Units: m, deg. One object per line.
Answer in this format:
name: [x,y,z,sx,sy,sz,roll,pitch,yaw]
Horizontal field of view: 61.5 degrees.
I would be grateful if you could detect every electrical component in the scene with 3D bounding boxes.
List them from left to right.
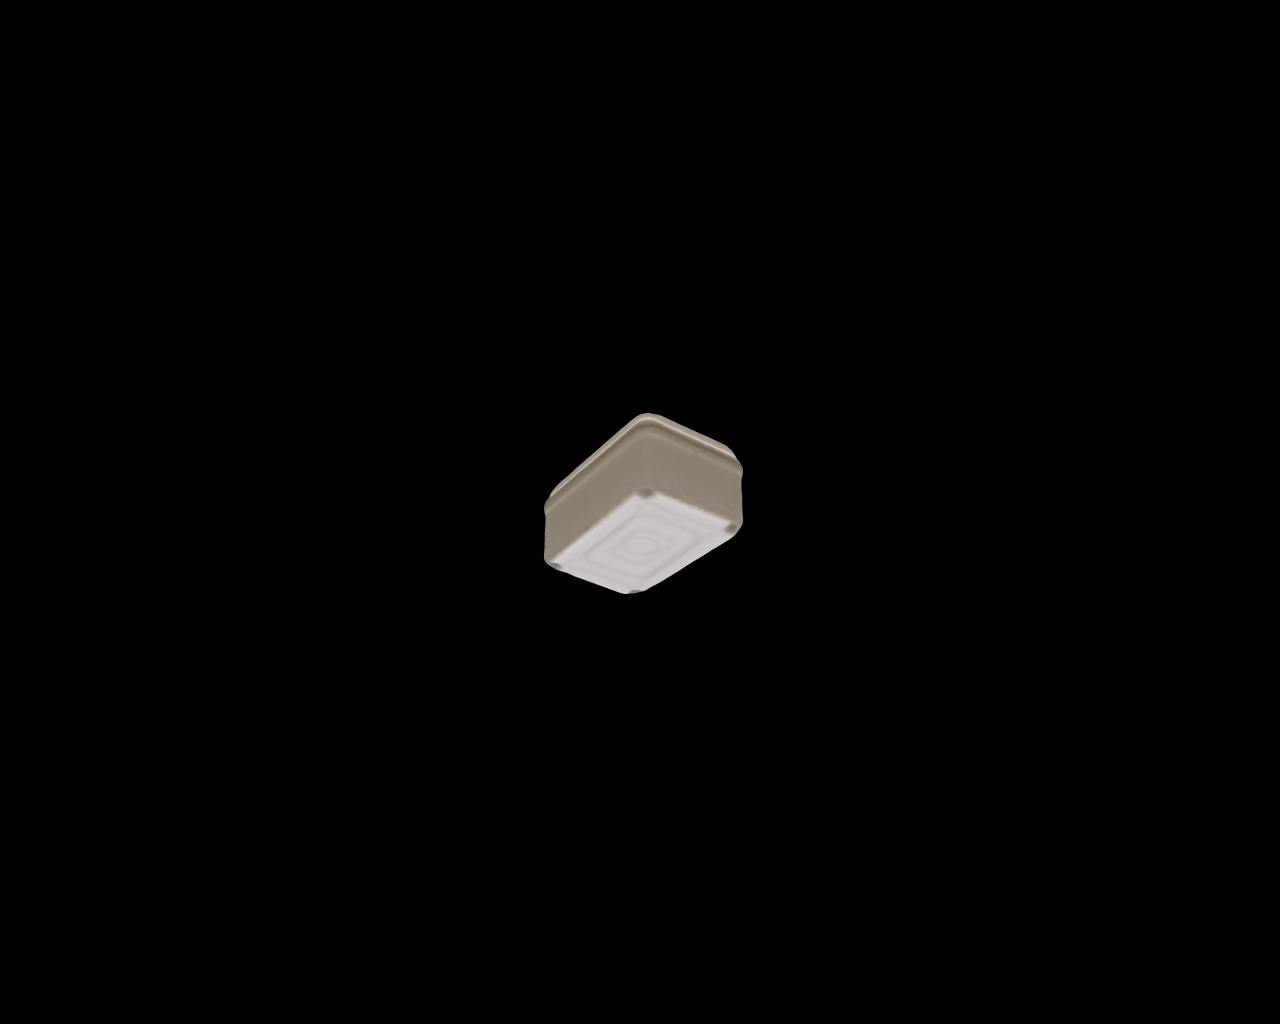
electrical component: [0.001,-0.003,0.650,0.078,0.057,0.113,22,-39,-30]
